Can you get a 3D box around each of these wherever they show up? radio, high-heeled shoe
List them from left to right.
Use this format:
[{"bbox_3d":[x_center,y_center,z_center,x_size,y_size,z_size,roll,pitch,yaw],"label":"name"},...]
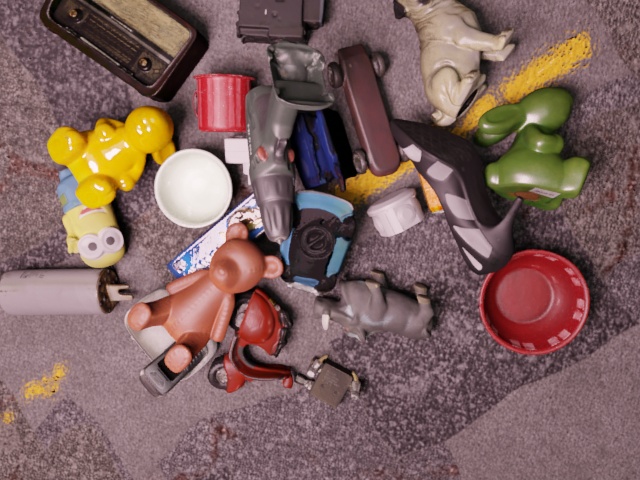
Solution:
[{"bbox_3d":[-0.304,-0.324,0.833,0.230,0.073,0.131,35,97,2],"label":"radio"},{"bbox_3d":[0.183,-0.062,0.779,0.249,0.086,0.145,42,138,22],"label":"high-heeled shoe"}]

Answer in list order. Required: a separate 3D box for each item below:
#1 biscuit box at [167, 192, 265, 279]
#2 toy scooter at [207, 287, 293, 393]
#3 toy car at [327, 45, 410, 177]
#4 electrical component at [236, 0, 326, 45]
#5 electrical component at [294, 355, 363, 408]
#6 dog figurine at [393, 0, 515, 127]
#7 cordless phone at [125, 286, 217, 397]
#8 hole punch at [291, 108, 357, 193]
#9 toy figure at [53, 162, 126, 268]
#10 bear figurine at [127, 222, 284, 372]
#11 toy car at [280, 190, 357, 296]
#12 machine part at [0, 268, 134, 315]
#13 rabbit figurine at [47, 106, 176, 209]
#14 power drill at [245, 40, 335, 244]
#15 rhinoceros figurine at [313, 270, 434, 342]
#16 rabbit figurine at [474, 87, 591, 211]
[{"bbox_3d":[-0.146,-0.001,0.856,0.203,0.063,0.059,-39,89,7],"label":"biscuit box"},{"bbox_3d":[-0.094,0.172,0.862,0.135,0.075,0.183,20,100,3],"label":"toy scooter"},{"bbox_3d":[0.073,-0.194,0.822,0.089,0.053,0.202,-19,93,-11],"label":"toy car"},{"bbox_3d":[-0.058,-0.358,0.818,0.134,0.058,0.114,3,98,5],"label":"electrical component"},{"bbox_3d":[0.018,0.228,0.872,0.102,0.045,0.078,34,96,1],"label":"electrical component"},{"bbox_3d":[0.166,-0.285,0.796,0.191,0.121,0.172,38,94,15],"label":"dog figurine"},{"bbox_3d":[-0.248,0.159,0.819,0.089,0.184,0.146,-39,92,12],"label":"cordless phone"},{"bbox_3d":[-0.006,-0.134,0.809,0.092,0.116,0.142,-13,94,14],"label":"hole punch"},{"bbox_3d":[-0.366,-0.045,0.863,0.082,0.089,0.180,-23,85,2],"label":"toy figure"},{"bbox_3d":[-0.157,0.076,0.775,0.196,0.132,0.120,-44,85,18],"label":"bear figurine"},{"bbox_3d":[-0.002,-0.002,0.822,0.109,0.103,0.161,13,109,6],"label":"toy car"},{"bbox_3d":[-0.427,0.084,0.880,0.243,0.079,0.079,0,95,6],"label":"machine part"},{"bbox_3d":[-0.282,-0.138,0.806,0.173,0.162,0.122,-30,91,24],"label":"rabbit figurine"},{"bbox_3d":[-0.046,-0.136,0.708,0.086,0.207,0.232,-3,64,-15],"label":"power drill"},{"bbox_3d":[0.085,0.109,0.846,0.190,0.073,0.112,9,107,2],"label":"rhinoceros figurine"},{"bbox_3d":[0.309,-0.145,0.794,0.159,0.121,0.170,13,80,12],"label":"rabbit figurine"}]
